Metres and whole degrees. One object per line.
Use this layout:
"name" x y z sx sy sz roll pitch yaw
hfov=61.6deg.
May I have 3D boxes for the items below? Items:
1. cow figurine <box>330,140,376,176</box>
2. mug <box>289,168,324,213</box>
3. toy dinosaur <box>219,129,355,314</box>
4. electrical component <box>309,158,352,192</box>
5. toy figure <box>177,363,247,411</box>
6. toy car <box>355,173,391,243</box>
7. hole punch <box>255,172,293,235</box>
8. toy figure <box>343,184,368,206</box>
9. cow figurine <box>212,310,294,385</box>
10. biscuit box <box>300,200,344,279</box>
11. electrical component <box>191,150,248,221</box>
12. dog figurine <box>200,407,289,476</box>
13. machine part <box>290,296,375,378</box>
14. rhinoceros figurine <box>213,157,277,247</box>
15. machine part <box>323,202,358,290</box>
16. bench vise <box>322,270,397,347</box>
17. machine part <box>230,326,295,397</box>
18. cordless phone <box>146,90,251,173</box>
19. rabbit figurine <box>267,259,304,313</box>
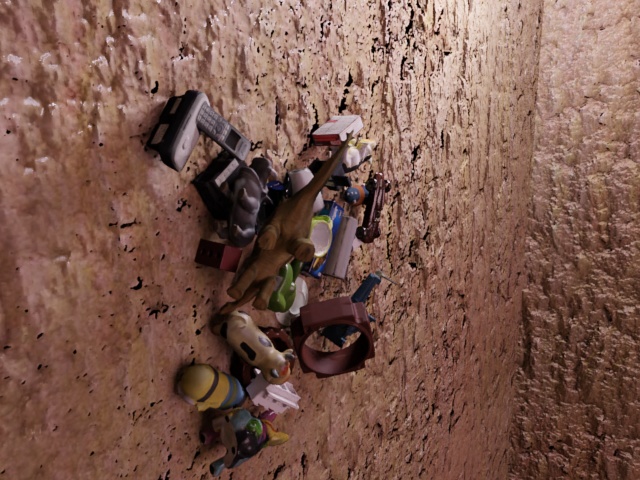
"cow figurine" 0.096 -0.228 1.474 0.167 0.068 0.098 -19 119 -46
"mug" -0.033 -0.125 1.316 0.109 0.081 0.107 -33 115 -38
"toy dinosaur" -0.070 -0.018 1.086 0.105 0.471 0.199 34 22 -16
"electrical component" 0.036 -0.165 1.366 0.048 0.119 0.074 -53 133 -31
"toy figure" -0.228 0.316 1.156 0.180 0.082 0.089 32 76 -50
"toy car" 0.154 -0.087 1.511 0.089 0.053 0.202 1 106 -49
"hole punch" -0.106 -0.075 1.240 0.116 0.092 0.142 -72 156 -69
"toy figure" 0.116 -0.126 1.533 0.154 0.064 0.057 -7 141 -48
"cow figurine" -0.135 0.233 1.162 0.085 0.127 0.195 -44 100 -27
"biscuit box" -0.003 -0.004 1.399 0.062 0.059 0.202 35 69 -51
"electrical component" -0.190 -0.106 1.129 0.115 0.058 0.134 -52 135 -29
"dog figurine" -0.151 0.436 1.225 0.219 0.191 0.108 -2 55 -48
"machine part" 0.034 0.253 1.376 0.087 0.202 0.200 -100 178 -56
"rhinoceros figurine" -0.144 -0.078 1.087 0.112 0.073 0.190 22 80 -51
"machine part" 0.049 0.018 1.460 0.079 0.079 0.243 21 80 -53
"bench vise" 0.102 0.183 1.516 0.240 0.129 0.223 -56 148 -3
"machine part" -0.137 0.294 1.293 0.179 0.056 0.179 -15 110 -49
"cordless phone" -0.220 -0.180 1.027 0.184 0.089 0.146 36 69 -43
"rabbit figurine" -0.106 0.102 1.272 0.170 0.121 0.159 70 35 -60
